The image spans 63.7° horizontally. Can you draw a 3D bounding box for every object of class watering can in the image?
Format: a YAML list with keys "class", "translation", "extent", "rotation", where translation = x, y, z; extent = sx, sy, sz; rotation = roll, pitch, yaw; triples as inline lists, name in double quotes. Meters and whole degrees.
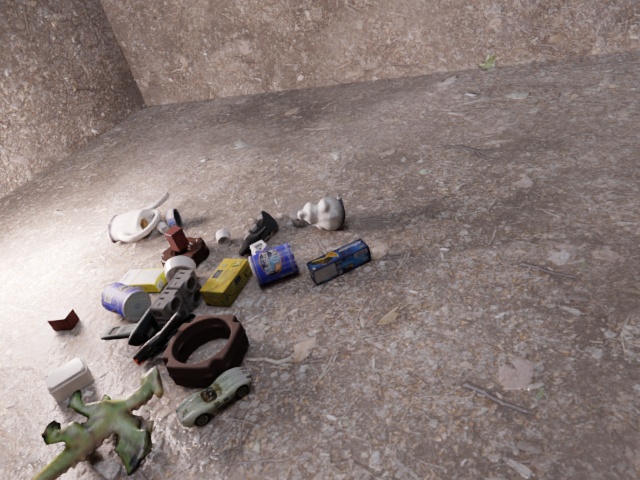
- class: "watering can"
  translation: [-0.787, -0.091, 2.237]
  extent: [0.224, 0.102, 0.356]
  rotation: [-10, 33, 11]

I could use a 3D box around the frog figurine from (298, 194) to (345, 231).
- class: "frog figurine"
  translation: [0.006, -0.093, 1.841]
  extent: [0.160, 0.134, 0.125]
  rotation: [-7, 57, -21]

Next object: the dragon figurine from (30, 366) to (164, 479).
- class: "dragon figurine"
  translation: [-0.526, 0.486, 1.250]
  extent: [0.243, 0.119, 0.420]
  rotation: [8, 47, 21]
